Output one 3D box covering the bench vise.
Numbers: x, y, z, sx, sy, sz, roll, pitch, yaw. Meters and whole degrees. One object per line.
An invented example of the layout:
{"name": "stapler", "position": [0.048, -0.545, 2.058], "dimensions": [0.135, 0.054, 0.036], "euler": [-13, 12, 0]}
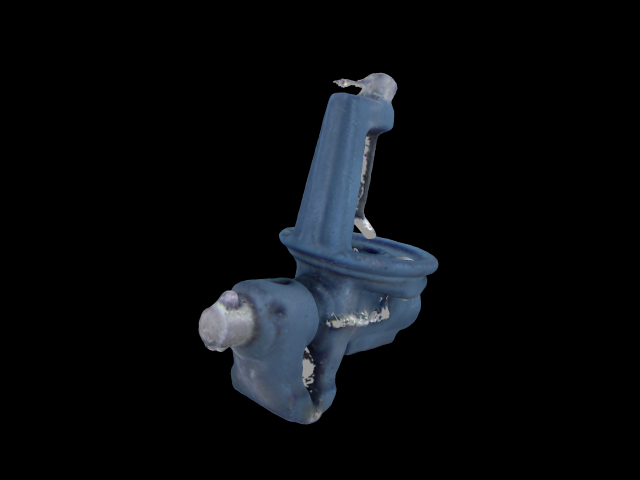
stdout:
{"name": "bench vise", "position": [0.015, 0.003, 0.396], "dimensions": [0.121, 0.220, 0.208], "euler": [9, 23, 21]}
